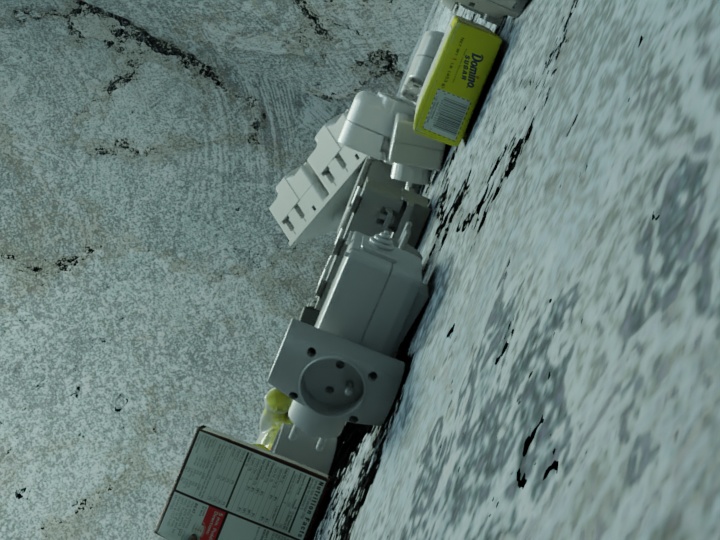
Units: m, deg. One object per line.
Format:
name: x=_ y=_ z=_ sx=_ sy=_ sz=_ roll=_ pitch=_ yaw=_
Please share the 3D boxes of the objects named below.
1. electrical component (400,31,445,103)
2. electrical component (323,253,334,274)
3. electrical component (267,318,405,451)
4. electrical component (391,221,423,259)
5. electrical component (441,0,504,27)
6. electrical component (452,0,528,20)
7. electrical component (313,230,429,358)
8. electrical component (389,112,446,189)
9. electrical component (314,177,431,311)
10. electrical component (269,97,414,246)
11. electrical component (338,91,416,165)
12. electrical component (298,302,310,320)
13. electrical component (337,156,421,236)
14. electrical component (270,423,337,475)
electrical component: x=0.081 y=-0.206 z=1.105 sx=0.095 sy=0.054 sz=0.059 roll=143 pitch=149 yaw=-84
electrical component: x=0.000 y=0.000 z=1.008 sx=0.055 sy=0.047 sz=0.055 roll=-52 pitch=-16 yaw=-22
electrical component: x=-0.021 y=0.080 z=0.682 sx=0.044 sy=0.077 sz=0.079 roll=-76 pitch=8 yaw=-69
electrical component: x=0.021 y=0.002 z=0.788 sx=0.077 sy=0.044 sz=0.079 roll=-76 pitch=8 yaw=-69
electrical component: x=0.105 y=-0.245 z=0.950 sx=0.066 sy=0.055 sz=0.048 roll=-77 pitch=10 yaw=-70
electrical component: x=0.121 y=-0.276 z=0.823 sx=0.089 sy=0.062 sz=0.150 roll=-115 pitch=47 yaw=-86
electrical component: x=0.009 y=0.021 z=0.720 sx=0.061 sy=0.061 sz=0.096 roll=-80 pitch=12 yaw=-74
electrical component: x=0.050 y=-0.101 z=0.992 sx=0.083 sy=0.047 sz=0.075 roll=-82 pitch=3 yaw=-76
electrical component: x=0.009 y=-0.013 z=0.929 sx=0.078 sy=0.063 sz=0.121 roll=-79 pitch=12 yaw=-74
electrical component: x=-0.014 y=-0.113 z=1.205 sx=0.105 sy=0.060 sz=0.186 roll=-22 pitch=-17 yaw=-42
electrical component: x=0.033 y=-0.137 z=1.058 sx=0.053 sy=0.095 sz=0.059 roll=-81 pitch=14 yaw=-76
electrical component: x=-0.031 y=0.059 z=1.088 sx=0.044 sy=0.065 sz=0.044 roll=-158 pitch=90 yaw=-87
electrical component: x=0.022 y=-0.070 z=1.103 sx=0.061 sy=0.062 sz=0.096 roll=116 pitch=174 yaw=-55
electrical component: x=-0.067 y=0.181 z=0.909 sx=0.108 sy=0.060 sz=0.108 roll=-158 pitch=90 yaw=-87
